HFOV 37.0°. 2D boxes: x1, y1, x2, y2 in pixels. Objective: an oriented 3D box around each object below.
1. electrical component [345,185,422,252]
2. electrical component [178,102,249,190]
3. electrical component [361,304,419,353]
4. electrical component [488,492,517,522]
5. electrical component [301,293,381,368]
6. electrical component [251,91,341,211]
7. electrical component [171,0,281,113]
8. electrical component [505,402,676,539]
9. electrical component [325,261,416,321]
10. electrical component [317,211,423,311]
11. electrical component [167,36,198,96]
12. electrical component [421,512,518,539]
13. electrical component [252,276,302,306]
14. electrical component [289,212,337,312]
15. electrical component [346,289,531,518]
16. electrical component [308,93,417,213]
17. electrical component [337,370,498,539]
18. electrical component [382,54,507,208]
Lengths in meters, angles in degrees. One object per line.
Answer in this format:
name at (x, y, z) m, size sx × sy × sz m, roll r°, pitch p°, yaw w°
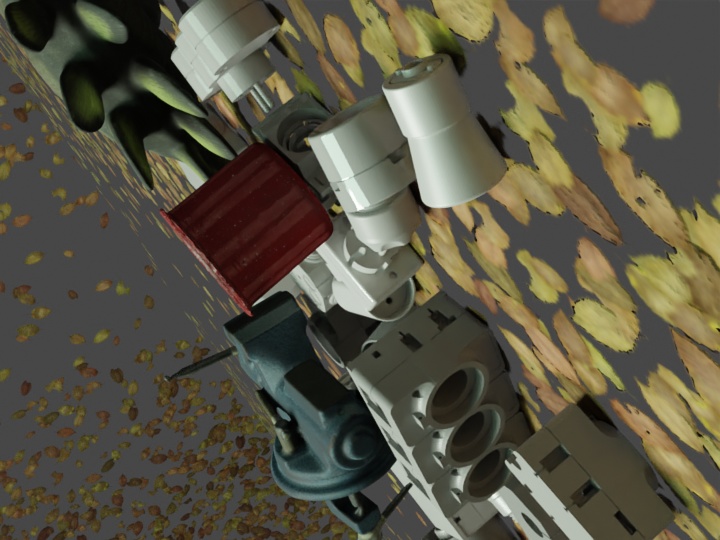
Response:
electrical component at (0.010, -0.046, 0.663) m, size 0.043 × 0.043 × 0.062 m, roll 37°, pitch 159°, yaw 51°
electrical component at (-0.134, -0.100, 1.018) m, size 0.100 × 0.048 × 0.099 m, roll 44°, pitch 165°, yaw 33°
electrical component at (0.051, 0.075, 0.867) m, size 0.099 × 0.064 × 0.099 m, roll 36°, pitch 152°, yaw 23°
electrical component at (0.136, 0.200, 0.926) m, size 0.061 × 0.035 × 0.035 m, roll 48°, pitch 168°, yaw 5°
electrical component at (-0.010, 0.051, 0.979) m, size 0.050 × 0.056 × 0.089 m, roll 36°, pitch 160°, yaw 52°
electrical component at (-0.030, -0.077, 0.724) m, size 0.081 × 0.042 × 0.063 m, roll 45°, pitch 169°, yaw 33°
electrical component at (-0.080, -0.136, 0.711) m, size 0.073 × 0.052 × 0.138 m, roll 53°, pitch 168°, yaw -6°
electrical component at (0.141, 0.130, 0.654) m, size 0.089 × 0.056 × 0.050 m, roll 49°, pitch 167°, yaw 14°
electrical component at (0.000, 0.000, 0.826) m, size 0.079 × 0.044 × 0.077 m, roll 55°, pitch 168°, yaw -12°
electrical component at (0.007, -0.015, 0.750) m, size 0.065 × 0.047 × 0.076 m, roll 50°, pitch 169°, yaw 4°
electrical component at (-0.182, -0.168, 0.965) m, size 0.081 × 0.064 × 0.042 m, roll 48°, pitch 168°, yaw 17°
electrical component at (0.112, 0.289, 1.127) m, size 0.064 × 0.099 × 0.099 m, roll 58°, pitch 168°, yaw 1°
electrical component at (-0.094, -0.005, 1.075) m, size 0.080 × 0.080 × 0.051 m, roll 56°, pitch 173°, yaw -16°
electrical component at (-0.031, -0.009, 0.899) m, size 0.080 × 0.051 × 0.080 m, roll 49°, pitch 167°, yaw 15°
electrical component at (0.064, 0.102, 0.776) m, size 0.062 × 0.089 × 0.150 m, roll 40°, pitch 163°, yaw 43°
electrical component at (0.003, -0.067, 0.603) m, size 0.047 × 0.055 × 0.055 m, roll 59°, pitch 166°, yaw -15°
electrical component at (0.056, 0.171, 1.072) m, size 0.186 × 0.060 × 0.105 m, roll 53°, pitch 168°, yaw -3°
electrical component at (0.038, -0.068, 0.506) m, size 0.044 × 0.044 × 0.065 m, roll 29°, pitch 149°, yaw 61°
